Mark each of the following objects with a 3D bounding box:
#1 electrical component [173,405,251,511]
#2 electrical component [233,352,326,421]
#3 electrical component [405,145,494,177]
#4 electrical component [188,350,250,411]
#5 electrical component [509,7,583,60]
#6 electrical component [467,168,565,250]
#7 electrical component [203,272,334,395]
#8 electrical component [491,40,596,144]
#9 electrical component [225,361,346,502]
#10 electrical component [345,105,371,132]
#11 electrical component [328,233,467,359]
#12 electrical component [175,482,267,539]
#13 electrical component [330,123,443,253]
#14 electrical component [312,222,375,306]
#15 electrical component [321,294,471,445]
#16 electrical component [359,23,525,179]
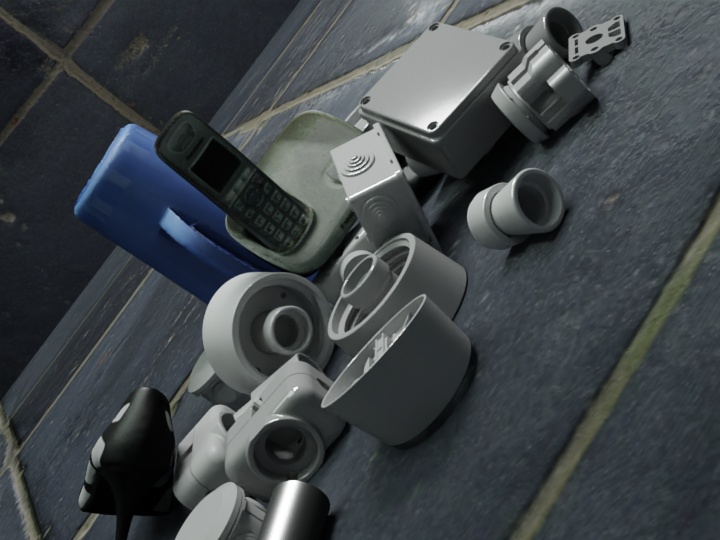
[{"bbox_3d":[-0.114,0.157,0.891,0.059,0.054,0.095,-48,17,11],"label":"electrical component"},{"bbox_3d":[-0.066,0.108,0.864,0.081,0.043,0.043,-41,18,9],"label":"electrical component"},{"bbox_3d":[0.082,-0.109,0.935,0.081,0.043,0.043,-8,44,47],"label":"electrical component"},{"bbox_3d":[-0.127,0.098,1.053,0.080,0.051,0.080,-46,18,19],"label":"electrical component"},{"bbox_3d":[0.156,-0.191,0.913,0.055,0.045,0.045,-29,28,53],"label":"electrical component"},{"bbox_3d":[0.106,-0.040,0.735,0.055,0.045,0.045,-25,31,57],"label":"electrical component"},{"bbox_3d":[-0.072,0.052,0.912,0.060,0.108,0.108,-10,44,57],"label":"electrical component"},{"bbox_3d":[0.138,-0.134,0.823,0.057,0.058,0.078,-44,18,17],"label":"electrical component"},{"bbox_3d":[-0.057,0.124,0.808,0.095,0.054,0.059,-49,17,10],"label":"electrical component"},{"bbox_3d":[0.013,-0.131,1.138,0.108,0.060,0.108,-46,18,19],"label":"electrical component"},{"bbox_3d":[0.021,0.022,0.803,0.108,0.060,0.108,-46,18,19],"label":"electrical component"},{"bbox_3d":[-0.097,0.197,0.769,0.080,0.051,0.080,-46,18,19],"label":"electrical component"},{"bbox_3d":[0.019,-0.056,0.870,0.048,0.099,0.099,-26,36,5],"label":"electrical component"},{"bbox_3d":[0.000,0.000,0.932,0.077,0.043,0.079,-51,17,3],"label":"electrical component"},{"bbox_3d":[0.023,0.063,0.704,0.099,0.064,0.099,-46,18,19],"label":"electrical component"},{"bbox_3d":[0.073,-0.142,0.890,0.108,0.056,0.109,-48,41,-10],"label":"electrical component"}]
